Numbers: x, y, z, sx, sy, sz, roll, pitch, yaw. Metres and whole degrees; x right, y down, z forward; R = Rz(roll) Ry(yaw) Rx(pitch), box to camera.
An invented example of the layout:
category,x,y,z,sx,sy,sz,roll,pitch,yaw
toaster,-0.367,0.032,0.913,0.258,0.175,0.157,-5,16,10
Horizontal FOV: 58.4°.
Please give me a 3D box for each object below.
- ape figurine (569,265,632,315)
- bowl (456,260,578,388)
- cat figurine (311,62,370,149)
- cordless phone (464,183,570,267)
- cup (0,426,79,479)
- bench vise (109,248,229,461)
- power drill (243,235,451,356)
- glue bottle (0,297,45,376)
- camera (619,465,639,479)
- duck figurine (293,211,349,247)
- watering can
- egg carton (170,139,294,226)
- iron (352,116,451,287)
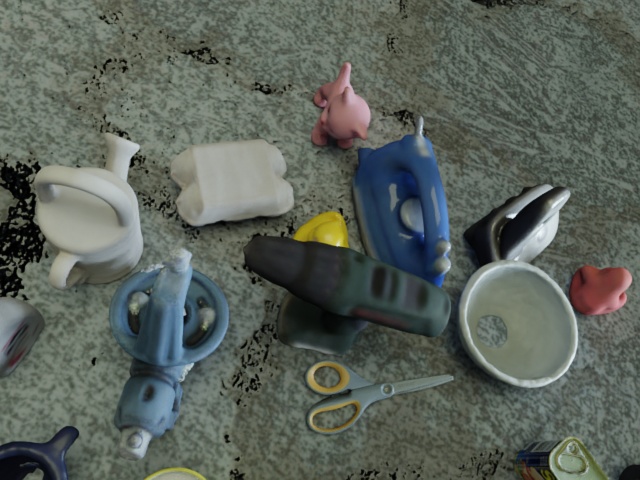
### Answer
category,x,y,z,sx,sy,sz,roll,pitch,yaw
ape figurine,0.403,0.066,0.811,0.076,0.092,0.078,-28,79,-23
bowl,0.247,0.115,0.759,0.168,0.074,0.167,5,68,-13
cat figurine,0.033,-0.184,0.791,0.067,0.117,0.128,6,68,-13
cordless phone,0.292,-0.030,0.766,0.148,0.185,0.094,-36,82,-24
cup,-0.278,0.233,0.557,0.091,0.095,0.118,38,65,1
bench vise,-0.147,0.105,0.573,0.122,0.219,0.207,-2,70,-16
power drill,0.016,0.069,0.639,0.230,0.208,0.075,13,67,-10
glue bottle,-0.318,0.084,0.560,0.037,0.173,0.078,25,65,-4
camera,0.462,0.315,0.726,0.137,0.100,0.143,18,66,-8
duck figurine,0.007,0.003,0.729,0.077,0.086,0.105,26,65,-4
watering can,-0.246,-0.034,0.614,0.101,0.194,0.173,-1,70,-15
egg carton,-0.112,-0.073,0.735,0.150,0.069,0.107,-9,72,-18
iron,0.128,-0.025,0.743,0.119,0.141,0.258,-6,71,-17
